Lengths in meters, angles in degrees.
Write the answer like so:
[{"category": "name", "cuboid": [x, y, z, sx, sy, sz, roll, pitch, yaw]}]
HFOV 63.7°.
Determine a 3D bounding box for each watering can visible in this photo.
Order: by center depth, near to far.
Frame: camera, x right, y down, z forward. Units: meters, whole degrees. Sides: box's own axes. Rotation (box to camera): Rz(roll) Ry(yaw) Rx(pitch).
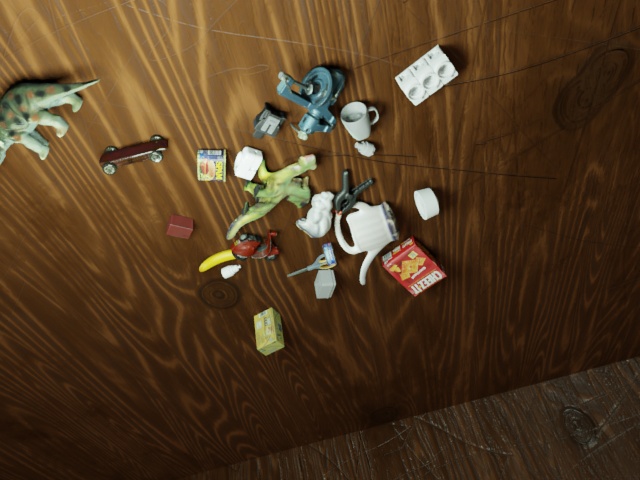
[{"category": "watering can", "cuboid": [0.186, -0.003, 1.884, 0.224, 0.106, 0.341, -19, 117, 7]}]

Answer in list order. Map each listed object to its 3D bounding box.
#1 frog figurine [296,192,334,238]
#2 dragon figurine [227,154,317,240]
[{"category": "frog figurine", "cuboid": [0.005, -0.089, 1.769, 0.158, 0.124, 0.137, -44, 163, 16]}, {"category": "dragon figurine", "cuboid": [-0.136, -0.137, 1.694, 0.242, 0.125, 0.402, 7, 134, -32]}]
